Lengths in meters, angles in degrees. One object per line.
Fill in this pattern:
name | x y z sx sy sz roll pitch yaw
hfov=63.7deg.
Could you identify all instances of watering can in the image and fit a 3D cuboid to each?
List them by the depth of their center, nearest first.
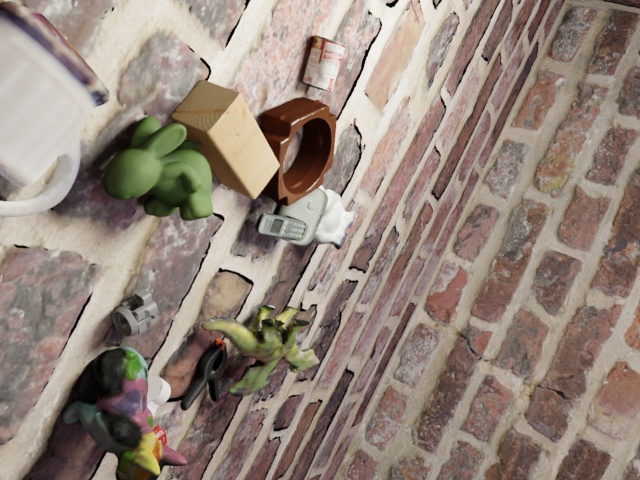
watering can | -0.366 -0.160 0.541 0.227 0.105 0.341 -58 153 -15

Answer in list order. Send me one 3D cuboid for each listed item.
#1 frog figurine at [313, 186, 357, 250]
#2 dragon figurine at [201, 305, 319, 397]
frog figurine | 0.004 -0.067 1.333 0.157 0.123 0.138 40 84 -25
dragon figurine | -0.148 0.284 1.259 0.409 0.123 0.241 7 106 -45
